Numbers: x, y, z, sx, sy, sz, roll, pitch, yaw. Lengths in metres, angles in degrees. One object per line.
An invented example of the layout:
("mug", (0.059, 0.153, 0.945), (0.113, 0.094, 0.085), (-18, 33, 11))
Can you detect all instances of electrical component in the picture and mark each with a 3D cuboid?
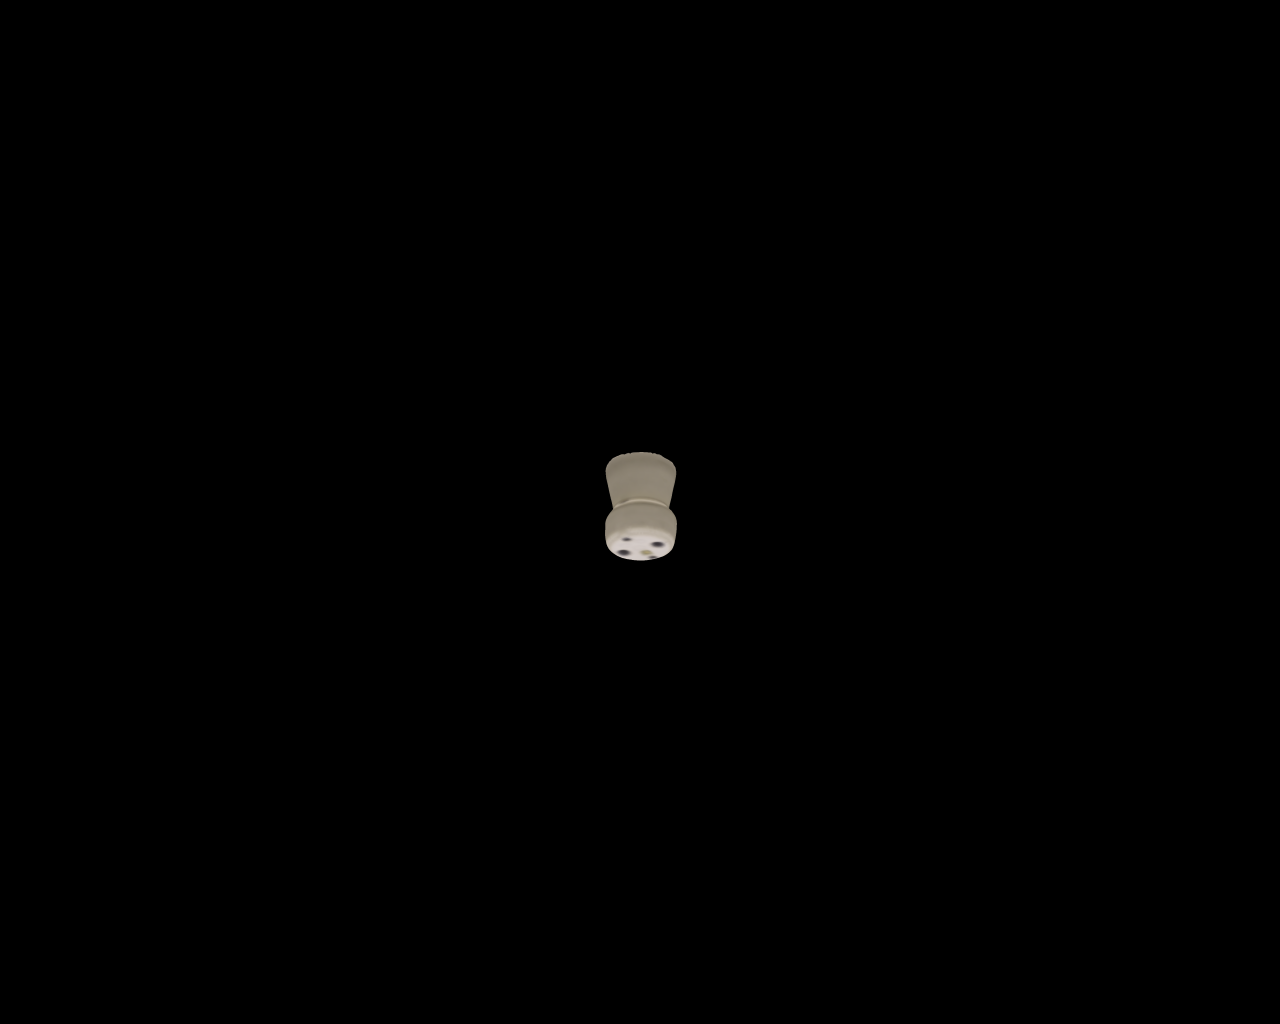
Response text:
("electrical component", (0.001, -0.003, 0.650), (0.045, 0.055, 0.044), (0, -28, 0))
